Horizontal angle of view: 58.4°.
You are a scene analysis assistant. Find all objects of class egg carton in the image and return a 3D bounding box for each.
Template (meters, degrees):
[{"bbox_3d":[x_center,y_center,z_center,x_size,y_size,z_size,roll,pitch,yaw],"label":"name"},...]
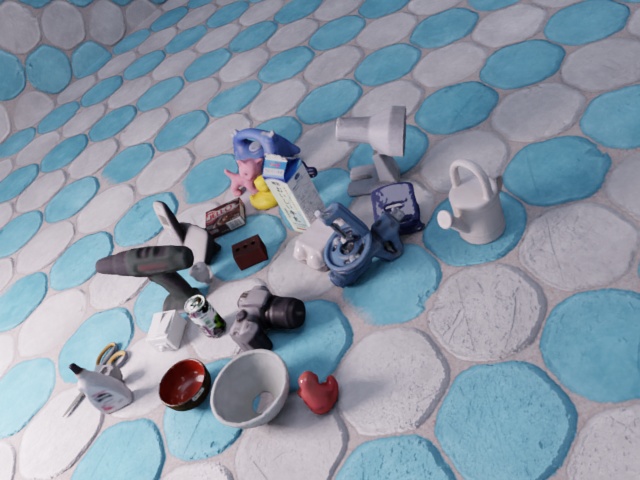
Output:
[{"bbox_3d":[0.012,0.005,1.354,0.107,0.070,0.150,24,63,42],"label":"egg carton"}]

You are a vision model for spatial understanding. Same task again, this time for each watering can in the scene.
[{"bbox_3d":[0.316,-0.083,1.183,0.100,0.195,0.173,7,53,34],"label":"watering can"}]

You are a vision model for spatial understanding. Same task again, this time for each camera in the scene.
[{"bbox_3d":[-0.111,0.165,1.240,0.136,0.101,0.143,-1,49,28],"label":"camera"}]

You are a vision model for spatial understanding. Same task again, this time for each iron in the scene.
[{"bbox_3d":[-0.190,-0.277,1.686,0.257,0.142,0.119,14,57,37],"label":"iron"}]

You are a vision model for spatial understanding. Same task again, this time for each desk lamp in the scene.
[{"bbox_3d":[0.135,-0.222,1.402,0.202,0.214,0.118,-7,46,22],"label":"desk lamp"}]

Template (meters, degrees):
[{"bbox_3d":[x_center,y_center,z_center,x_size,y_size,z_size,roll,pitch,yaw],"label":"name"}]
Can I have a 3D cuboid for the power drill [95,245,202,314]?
[{"bbox_3d":[-0.390,0.094,1.380,0.229,0.209,0.075,-17,43,13],"label":"power drill"}]

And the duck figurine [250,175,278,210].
[{"bbox_3d":[-0.151,-0.139,1.571,0.104,0.086,0.077,-23,42,6],"label":"duck figurine"}]

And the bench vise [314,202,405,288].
[{"bbox_3d":[0.077,-0.023,1.234,0.121,0.220,0.208,24,63,42],"label":"bench vise"}]

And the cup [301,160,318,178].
[{"bbox_3d":[-0.050,-0.154,1.525,0.117,0.095,0.092,-7,46,23],"label":"cup"}]

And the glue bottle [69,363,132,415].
[{"bbox_3d":[-0.485,0.315,1.240,0.078,0.174,0.037,-29,42,0],"label":"glue bottle"}]

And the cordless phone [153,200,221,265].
[{"bbox_3d":[-0.357,-0.020,1.491,0.147,0.185,0.094,13,56,37],"label":"cordless phone"}]

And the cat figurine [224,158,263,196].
[{"bbox_3d":[-0.212,-0.190,1.631,0.127,0.118,0.067,-4,47,25],"label":"cat figurine"}]

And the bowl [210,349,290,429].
[{"bbox_3d":[-0.126,0.304,1.131,0.167,0.075,0.167,-15,44,15],"label":"bowl"}]

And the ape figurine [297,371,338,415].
[{"bbox_3d":[-0.010,0.280,1.079,0.077,0.092,0.076,-9,45,20],"label":"ape figurine"}]

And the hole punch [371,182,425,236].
[{"bbox_3d":[0.178,-0.070,1.322,0.108,0.091,0.101,-14,44,16],"label":"hole punch"}]
